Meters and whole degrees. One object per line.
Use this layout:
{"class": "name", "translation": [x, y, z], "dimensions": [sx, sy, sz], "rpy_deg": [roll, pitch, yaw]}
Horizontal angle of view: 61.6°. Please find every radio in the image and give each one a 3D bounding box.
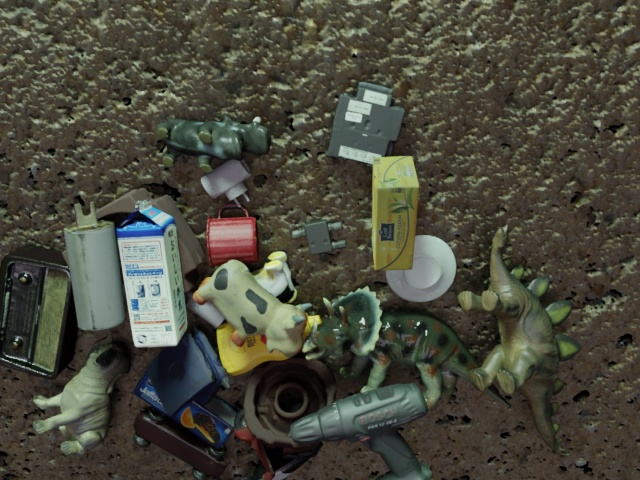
{"class": "radio", "translation": [-0.517, 0.129, 0.988], "dimensions": [0.131, 0.073, 0.229], "rpy_deg": [15, 104, -3]}

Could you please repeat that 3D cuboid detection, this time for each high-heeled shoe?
{"class": "high-heeled shoe", "translation": [-0.094, 0.497, 1.075], "dimensions": [0.249, 0.086, 0.145], "rpy_deg": [-23, 110, 8]}

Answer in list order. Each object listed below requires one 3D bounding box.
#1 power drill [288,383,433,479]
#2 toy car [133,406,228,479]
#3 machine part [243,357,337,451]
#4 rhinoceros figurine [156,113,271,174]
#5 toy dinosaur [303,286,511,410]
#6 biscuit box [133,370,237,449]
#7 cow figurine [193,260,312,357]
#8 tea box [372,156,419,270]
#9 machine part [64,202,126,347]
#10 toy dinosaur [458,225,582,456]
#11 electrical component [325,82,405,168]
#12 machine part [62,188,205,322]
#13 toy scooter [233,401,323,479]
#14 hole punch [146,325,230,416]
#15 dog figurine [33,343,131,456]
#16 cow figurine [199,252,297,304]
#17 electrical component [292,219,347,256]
{"class": "power drill", "translation": [0.087, 0.349, 0.912], "dimensions": [0.232, 0.086, 0.207], "rpy_deg": [-25, 101, 1]}
{"class": "toy car", "translation": [-0.275, 0.400, 1.063], "dimensions": [0.202, 0.053, 0.089], "rpy_deg": [30, 108, -2]}
{"class": "machine part", "translation": [-0.053, 0.296, 0.981], "dimensions": [0.179, 0.179, 0.056], "rpy_deg": [2, 147, 1]}
{"class": "rhinoceros figurine", "translation": [-0.176, -0.164, 0.893], "dimensions": [0.190, 0.112, 0.073], "rpy_deg": [5, 121, 12]}
{"class": "toy dinosaur", "translation": [0.164, 0.194, 0.974], "dimensions": [0.405, 0.131, 0.192], "rpy_deg": [7, 105, -7]}
{"class": "biscuit box", "translation": [-0.256, 0.314, 1.037], "dimensions": [0.202, 0.059, 0.063], "rpy_deg": [37, 102, -8]}
{"class": "cow figurine", "translation": [-0.101, 0.116, 0.898], "dimensions": [0.127, 0.085, 0.195], "rpy_deg": [-42, 93, 19]}
{"class": "tea box", "translation": [0.122, -0.042, 0.890], "dimensions": [0.068, 0.098, 0.169], "rpy_deg": [-1, 130, 2]}
{"class": "machine part", "translation": [-0.365, 0.058, 0.878], "dimensions": [0.079, 0.079, 0.243], "rpy_deg": [-2, 104, 2]}
{"class": "toy dinosaur", "translation": [0.362, 0.195, 0.936], "dimensions": [0.198, 0.105, 0.470], "rpy_deg": [-18, 104, -24]}
{"class": "electrical component", "translation": [0.078, -0.192, 0.901], "dimensions": [0.115, 0.058, 0.134], "rpy_deg": [15, 104, -5]}
{"class": "machine part", "translation": [-0.324, 0.025, 0.952], "dimensions": [0.201, 0.087, 0.201], "rpy_deg": [-27, 104, 8]}
{"class": "toy scooter", "translation": [-0.068, 0.377, 1.008], "dimensions": [0.184, 0.075, 0.135], "rpy_deg": [-5, 65, -9]}
{"class": "hole punch", "translation": [-0.241, 0.239, 0.970], "dimensions": [0.142, 0.092, 0.115], "rpy_deg": [54, 126, 27]}
{"class": "dog figurine", "translation": [-0.418, 0.303, 1.027], "dimensions": [0.190, 0.121, 0.172], "rpy_deg": [-37, 136, -7]}
{"class": "cow figurine", "translation": [-0.130, 0.090, 0.976], "dimensions": [0.167, 0.068, 0.098], "rpy_deg": [-16, 109, 6]}
{"class": "electrical component", "translation": [-0.002, -0.003, 0.969], "dimensions": [0.094, 0.021, 0.063], "rpy_deg": [-10, 105, 3]}
